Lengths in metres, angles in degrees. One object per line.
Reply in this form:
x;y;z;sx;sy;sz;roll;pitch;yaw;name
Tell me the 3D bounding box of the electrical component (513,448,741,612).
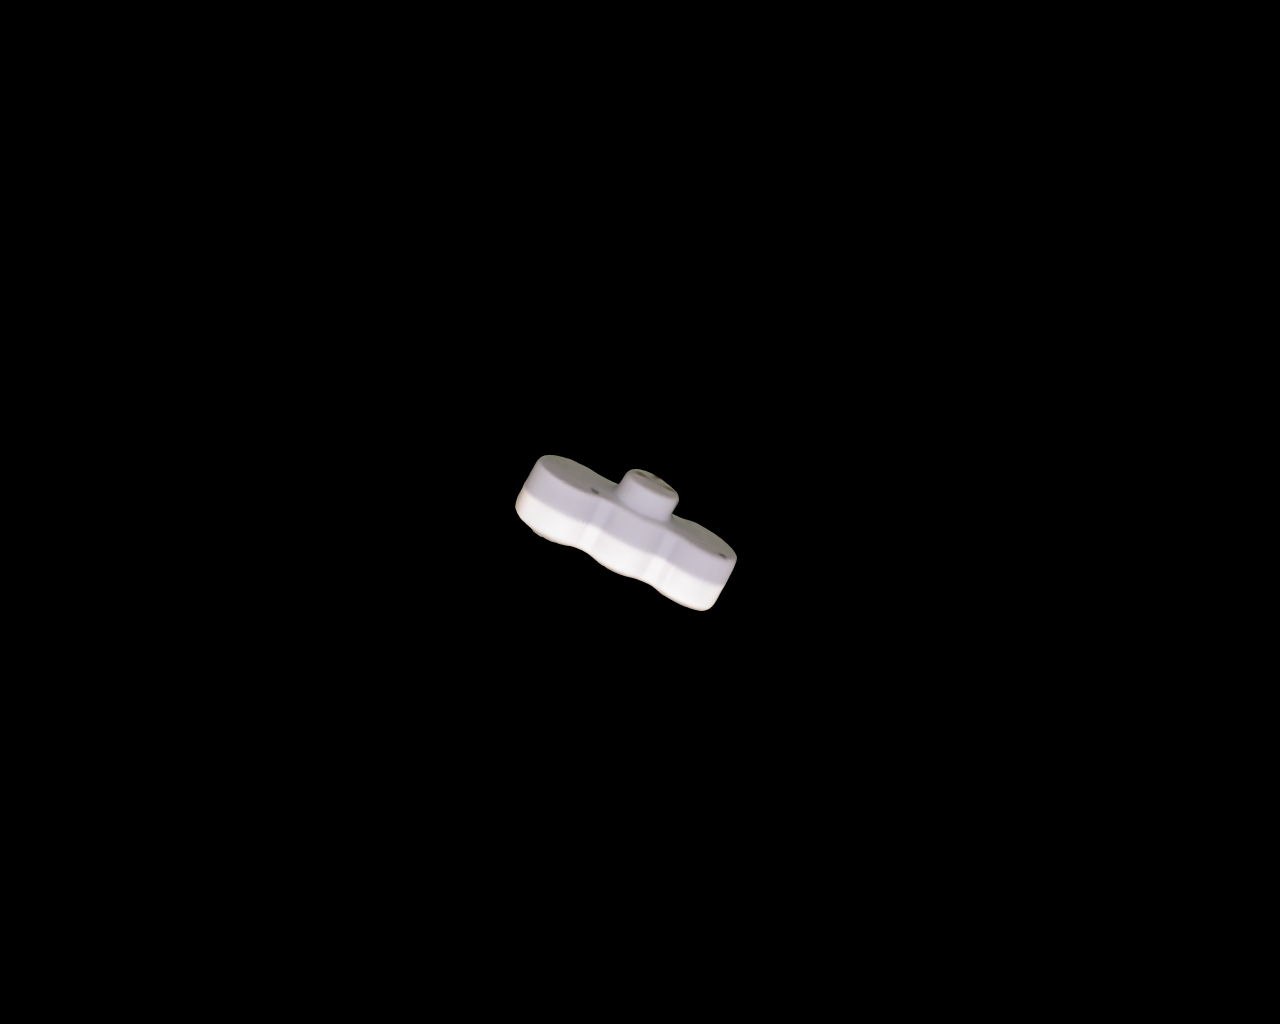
0.001;-0.003;0.650;0.138;0.073;0.052;27;14;-7;electrical component
